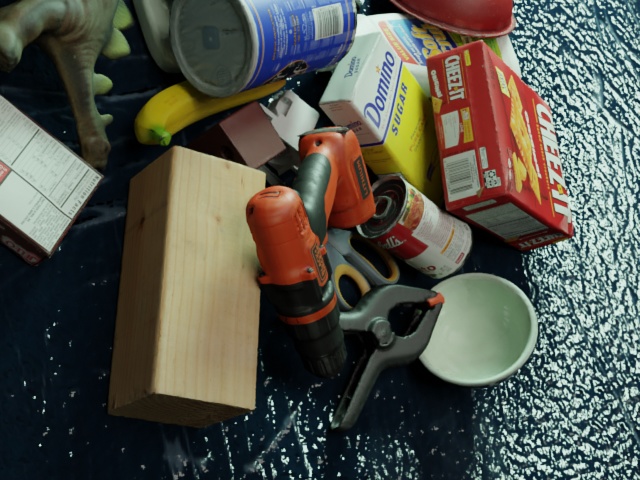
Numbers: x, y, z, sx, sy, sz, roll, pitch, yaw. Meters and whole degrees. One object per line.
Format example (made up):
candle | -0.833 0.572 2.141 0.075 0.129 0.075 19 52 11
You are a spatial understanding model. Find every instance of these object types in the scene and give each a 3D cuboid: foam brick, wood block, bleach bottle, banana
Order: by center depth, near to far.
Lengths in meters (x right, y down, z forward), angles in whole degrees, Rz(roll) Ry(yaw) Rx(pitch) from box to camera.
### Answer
wood block | -0.108 0.041 0.877 0.090 0.091 0.206 15 64 -31
foam brick | -0.079 -0.079 0.954 0.051 0.078 0.053 -37 97 -41
banana | -0.108 -0.120 0.959 0.197 0.070 0.037 -40 143 -50
bleach bottle | 0.099 -0.193 1.141 0.250 0.068 0.102 -10 76 -36

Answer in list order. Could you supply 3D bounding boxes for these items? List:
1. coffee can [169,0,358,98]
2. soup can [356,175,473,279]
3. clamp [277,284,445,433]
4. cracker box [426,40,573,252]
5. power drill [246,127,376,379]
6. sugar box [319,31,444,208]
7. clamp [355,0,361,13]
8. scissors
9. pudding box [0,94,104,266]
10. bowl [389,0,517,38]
coffee can | -0.049 -0.191 0.952 0.140 0.103 0.103 -25 88 -45
soup can | 0.093 -0.011 1.047 0.102 0.069 0.068 31 56 -34
clamp | 0.042 0.084 0.994 0.171 0.039 0.120 -38 102 -31
cracker box | 0.192 -0.092 1.114 0.213 0.072 0.164 21 59 -57
power drill | 0.001 0.002 0.929 0.187 0.057 0.184 -69 149 -53
sugar box | 0.076 -0.113 1.066 0.176 0.048 0.093 49 53 -39
clamp | -0.066 -0.291 1.072 0.164 0.036 0.210 -36 93 -39
scissors | -0.007 0.001 1.016 0.201 0.016 0.096 32 57 -23
pudding box | -0.241 -0.048 0.848 0.113 0.039 0.090 42 52 -19
bowl | 0.147 -0.283 1.162 0.162 0.055 0.162 12 35 -9
